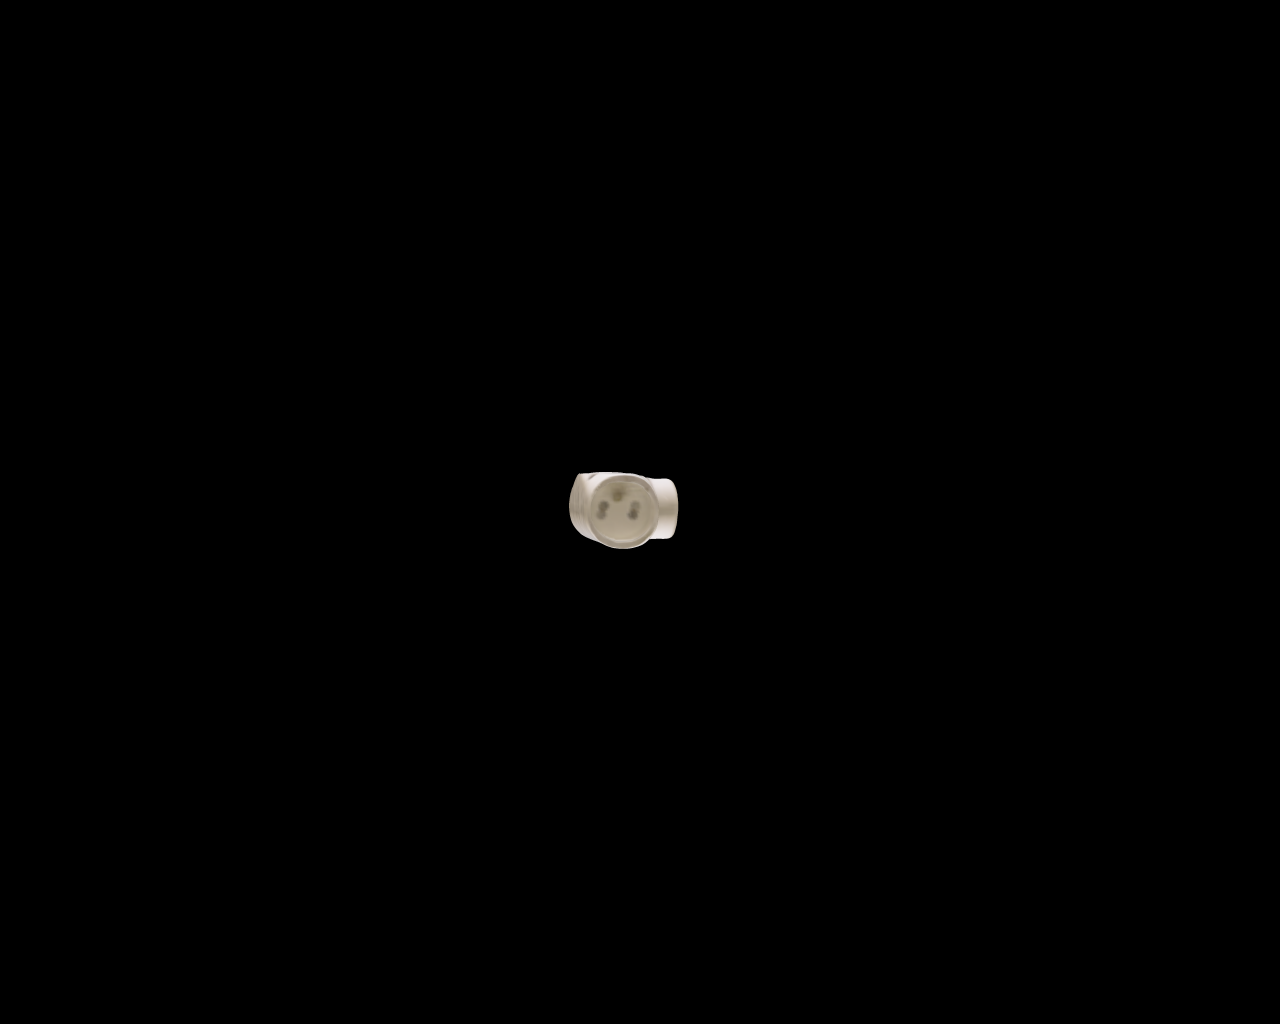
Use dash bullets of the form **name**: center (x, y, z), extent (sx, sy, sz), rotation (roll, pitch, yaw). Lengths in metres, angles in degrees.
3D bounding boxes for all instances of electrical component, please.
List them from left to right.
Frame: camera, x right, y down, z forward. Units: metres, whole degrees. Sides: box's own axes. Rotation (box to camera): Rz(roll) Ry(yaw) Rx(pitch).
- **electrical component**: center (0.001, -0.003, 0.650), extent (0.079, 0.044, 0.077), rotation (-1, 3, -11)
